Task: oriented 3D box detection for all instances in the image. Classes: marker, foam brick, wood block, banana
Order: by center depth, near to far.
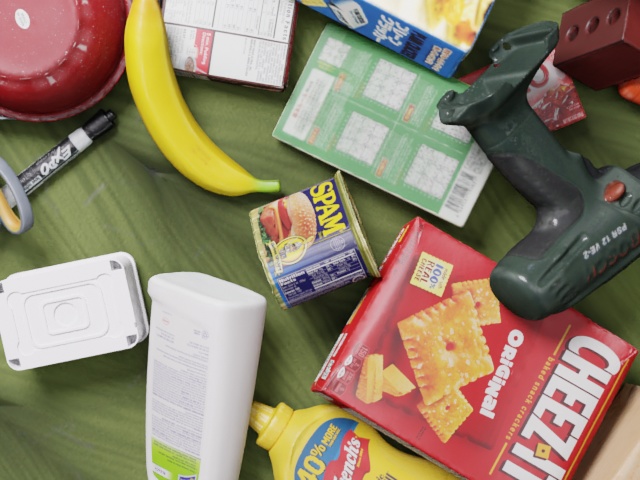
[{"bbox_3d":[0.234,-0.160,0.851,0.051,0.078,0.053,25,70,-27],"label":"foam brick"},{"bbox_3d":[0.242,0.230,0.869,0.090,0.091,0.206,38,84,-5],"label":"wood block"},{"bbox_3d":[-0.111,-0.105,0.869,0.069,0.037,0.197,-32,115,6],"label":"banana"},{"bbox_3d":[-0.221,-0.070,0.901,0.121,0.020,0.020,-38,93,3],"label":"marker"}]

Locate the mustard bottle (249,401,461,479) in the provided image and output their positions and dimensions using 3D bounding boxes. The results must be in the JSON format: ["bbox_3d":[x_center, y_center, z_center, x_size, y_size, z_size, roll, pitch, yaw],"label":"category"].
[{"bbox_3d":[0.020,0.194,0.896,0.191,0.058,0.096,33,76,-1],"label":"mustard bottle"}]

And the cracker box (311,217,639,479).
[{"bbox_3d":[0.125,0.106,0.872,0.213,0.072,0.164,31,81,-1],"label":"cracker box"}]

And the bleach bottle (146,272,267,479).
[{"bbox_3d":[-0.108,0.160,0.889,0.103,0.067,0.251,17,103,39],"label":"bleach bottle"}]

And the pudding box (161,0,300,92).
[{"bbox_3d":[-0.076,-0.176,0.884,0.113,0.039,0.090,10,93,-2],"label":"pudding box"}]

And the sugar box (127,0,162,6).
[{"bbox_3d":[-0.213,-0.244,0.876,0.176,0.048,0.093,10,95,-3],"label":"sugar box"}]

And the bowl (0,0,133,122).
[{"bbox_3d":[-0.228,-0.172,0.835,0.162,0.055,0.162,0,99,-1],"label":"bowl"}]

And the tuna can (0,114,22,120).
[{"bbox_3d":[-0.261,-0.143,0.888,0.086,0.034,0.086,0,94,0],"label":"tuna can"}]

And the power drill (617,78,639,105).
[{"bbox_3d":[0.359,-0.170,0.872,0.184,0.057,0.188,21,94,-1],"label":"power drill"}]

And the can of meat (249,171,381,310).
[{"bbox_3d":[-0.006,0.001,0.865,0.084,0.102,0.057,-22,128,5],"label":"can of meat"}]

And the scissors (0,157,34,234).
[{"bbox_3d":[-0.301,-0.083,0.883,0.202,0.016,0.096,55,135,7],"label":"scissors"}]

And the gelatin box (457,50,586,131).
[{"bbox_3d":[0.166,-0.118,0.890,0.089,0.030,0.073,-23,93,1],"label":"gelatin box"}]
